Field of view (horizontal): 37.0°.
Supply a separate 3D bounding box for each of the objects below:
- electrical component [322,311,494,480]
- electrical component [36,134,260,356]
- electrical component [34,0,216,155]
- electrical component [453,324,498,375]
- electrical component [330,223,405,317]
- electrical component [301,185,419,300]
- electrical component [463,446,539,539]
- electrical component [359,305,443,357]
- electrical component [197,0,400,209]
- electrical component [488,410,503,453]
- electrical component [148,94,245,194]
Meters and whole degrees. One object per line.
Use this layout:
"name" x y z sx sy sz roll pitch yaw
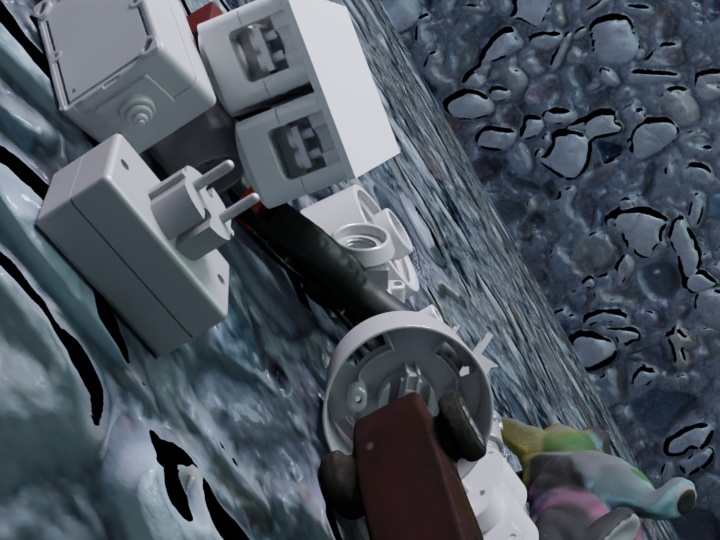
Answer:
"electrical component" 0.026 0.076 0.630 0.099 0.099 0.064 55 6 -18
"electrical component" -0.080 -0.020 0.465 0.083 0.076 0.047 53 13 -28
"electrical component" -0.117 -0.104 0.552 0.061 0.062 0.096 43 20 -55
"electrical component" 0.069 0.078 0.853 0.064 0.081 0.042 34 -7 6
"electrical component" 0.000 0.000 0.770 0.048 0.066 0.055 -100 -171 -60
"electrical component" 0.007 -0.017 0.856 0.108 0.060 0.108 55 12 -19
"electrical component" 0.084 0.169 0.739 0.073 0.052 0.138 53 14 -26
"electrical component" 0.031 0.048 0.793 0.048 0.062 0.048 55 12 -18
"electrical component" -0.033 -0.103 0.652 0.186 0.060 0.105 -48 117 -76
"electrical component" 0.095 0.145 0.872 0.048 0.048 0.062 50 23 -39
"electrical component" -0.094 -0.081 0.637 0.077 0.044 0.079 64 12 19
